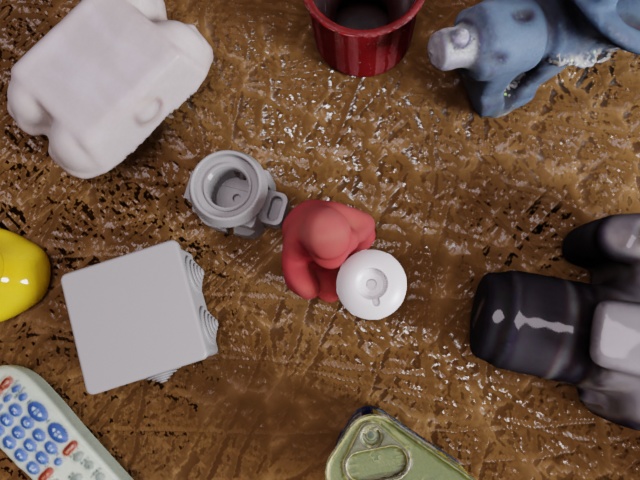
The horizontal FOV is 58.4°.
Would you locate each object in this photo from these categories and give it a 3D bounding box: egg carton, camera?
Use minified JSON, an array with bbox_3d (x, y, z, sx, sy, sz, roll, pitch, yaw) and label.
[{"bbox_3d":[-0.162,-0.124,0.446,0.107,0.069,0.150,42,85,9],"label":"egg carton"},{"bbox_3d":[0.178,0.046,0.384,0.136,0.101,0.143,11,81,5],"label":"camera"}]

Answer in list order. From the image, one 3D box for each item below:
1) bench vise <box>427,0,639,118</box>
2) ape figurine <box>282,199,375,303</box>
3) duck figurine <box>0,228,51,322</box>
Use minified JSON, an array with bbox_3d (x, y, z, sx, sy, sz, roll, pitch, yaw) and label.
[{"bbox_3d":[0.180,-0.155,0.356,0.207,0.220,0.121,-38,80,-3],"label":"bench vise"},{"bbox_3d":[0.004,0.001,0.405,0.078,0.092,0.076,-25,80,-1],"label":"ape figurine"},{"bbox_3d":[-0.267,0.023,0.419,0.104,0.086,0.077,-1,81,3],"label":"duck figurine"}]
